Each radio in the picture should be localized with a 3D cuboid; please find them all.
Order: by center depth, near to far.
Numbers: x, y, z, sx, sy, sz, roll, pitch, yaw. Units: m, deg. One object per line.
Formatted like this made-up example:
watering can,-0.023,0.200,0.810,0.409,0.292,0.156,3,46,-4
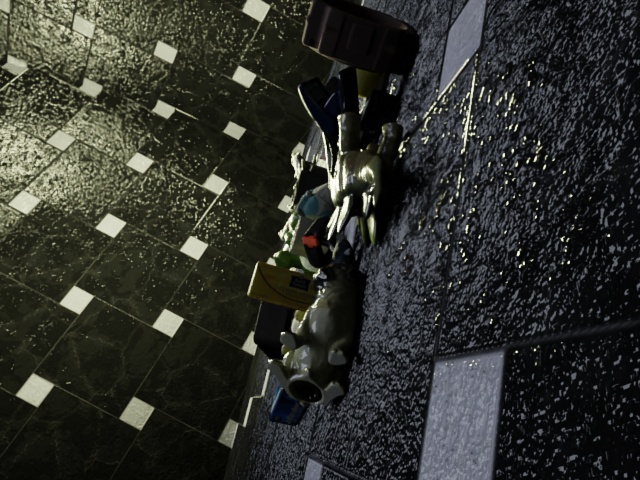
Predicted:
radio,-0.095,0.210,1.294,0.229,0.073,0.131,75,-156,-66

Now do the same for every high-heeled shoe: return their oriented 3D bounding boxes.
high-heeled shoe,0.048,-0.204,1.132,0.145,0.086,0.248,32,-121,-68

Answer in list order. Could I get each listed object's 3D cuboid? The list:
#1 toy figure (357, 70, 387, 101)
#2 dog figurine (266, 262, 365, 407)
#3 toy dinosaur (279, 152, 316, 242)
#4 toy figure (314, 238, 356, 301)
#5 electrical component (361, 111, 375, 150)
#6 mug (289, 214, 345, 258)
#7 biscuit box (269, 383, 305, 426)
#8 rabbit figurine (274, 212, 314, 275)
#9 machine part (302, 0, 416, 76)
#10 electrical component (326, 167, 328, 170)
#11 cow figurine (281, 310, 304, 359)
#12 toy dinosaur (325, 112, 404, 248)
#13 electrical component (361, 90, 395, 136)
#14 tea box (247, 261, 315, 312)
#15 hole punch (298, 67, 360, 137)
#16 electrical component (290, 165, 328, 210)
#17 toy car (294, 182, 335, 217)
toy figure,0.103,-0.381,1.211,0.082,0.089,0.180,106,173,-46
dog figurine,0.010,0.145,0.847,0.172,0.121,0.190,-65,-3,37
toy dinosaur,-0.043,-0.067,1.592,0.192,0.131,0.405,121,157,-66
toy figure,0.027,0.074,0.942,0.057,0.064,0.154,25,-96,-59
electrical component,0.095,-0.239,1.142,0.102,0.045,0.078,120,162,-62
mug,-0.002,-0.003,1.139,0.110,0.107,0.080,-76,7,-50
biscuit box,-0.044,0.281,1.035,0.063,0.059,0.202,-82,10,-50
rabbit figurine,-0.031,-0.013,1.360,0.159,0.121,0.170,-52,-25,-42
machine part,0.071,-0.387,1.016,0.201,0.201,0.087,-86,13,-58
electrical component,0.040,-0.125,1.200,0.093,0.021,0.063,49,-141,-42
cow figurine,-0.039,0.210,1.117,0.098,0.068,0.167,-82,12,-80
toy dinosaur,0.067,-0.090,0.841,0.471,0.105,0.198,70,-152,-87
electrical component,0.111,-0.247,1.027,0.119,0.048,0.074,-179,103,-82
tea box,-0.047,0.096,1.013,0.098,0.170,0.068,139,148,-80
hole punch,0.022,-0.251,0.988,0.142,0.092,0.115,-59,-38,-65
electrical component,-0.012,-0.133,1.457,0.058,0.115,0.134,169,114,-80
toy car,0.015,-0.084,1.266,0.103,0.109,0.162,-45,5,24
